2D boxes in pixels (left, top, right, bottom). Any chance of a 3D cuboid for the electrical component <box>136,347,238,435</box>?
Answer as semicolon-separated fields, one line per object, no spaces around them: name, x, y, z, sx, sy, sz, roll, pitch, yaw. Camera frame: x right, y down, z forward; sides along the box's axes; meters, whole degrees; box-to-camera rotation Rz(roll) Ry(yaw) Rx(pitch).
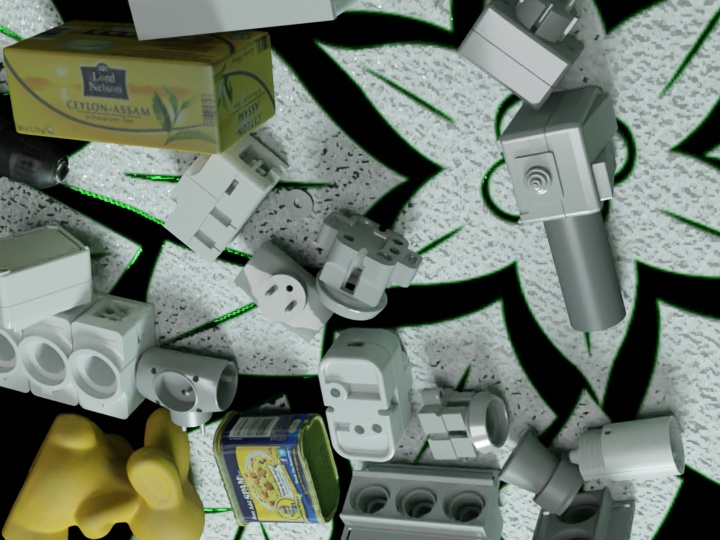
electrical component;-0.149;0.110;0.938;0.077;0.044;0.079;8;119;18

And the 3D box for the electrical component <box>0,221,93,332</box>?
electrical component;-0.270;0.005;0.907;0.062;0.096;0.061;31;129;40

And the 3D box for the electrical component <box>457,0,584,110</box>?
electrical component;0.114;-0.156;0.688;0.066;0.047;0.076;36;124;2

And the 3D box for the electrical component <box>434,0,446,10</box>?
electrical component;0.060;-0.203;0.685;0.066;0.047;0.076;35;124;2

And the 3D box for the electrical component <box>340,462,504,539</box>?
electrical component;0.054;0.205;0.893;0.121;0.078;0.063;-1;138;22

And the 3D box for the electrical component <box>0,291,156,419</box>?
electrical component;-0.262;0.067;0.951;0.150;0.061;0.089;12;120;16

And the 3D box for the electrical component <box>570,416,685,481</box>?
electrical component;0.198;0.136;0.811;0.081;0.043;0.043;-12;111;27

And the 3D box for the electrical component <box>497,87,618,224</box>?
electrical component;0.132;-0.073;0.695;0.061;0.096;0.061;-8;113;25

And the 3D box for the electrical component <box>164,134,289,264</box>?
electrical component;-0.107;-0.059;0.828;0.056;0.050;0.089;39;124;-3

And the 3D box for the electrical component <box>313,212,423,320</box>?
electrical component;0.000;0.000;0.812;0.078;0.058;0.057;27;121;6

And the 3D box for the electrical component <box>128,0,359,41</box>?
electrical component;-0.083;-0.213;0.730;0.150;0.061;0.089;-1;116;22

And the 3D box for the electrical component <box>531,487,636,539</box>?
electrical component;0.169;0.232;0.826;0.079;0.121;0.063;-12;113;27

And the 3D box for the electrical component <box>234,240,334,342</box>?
electrical component;-0.058;0.019;0.834;0.077;0.079;0.043;39;99;-1

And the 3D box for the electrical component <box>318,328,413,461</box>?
electrical component;0.007;0.096;0.858;0.054;0.059;0.095;1;116;22

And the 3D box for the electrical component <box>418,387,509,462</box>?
electrical component;0.084;0.121;0.849;0.055;0.048;0.066;-8;113;34

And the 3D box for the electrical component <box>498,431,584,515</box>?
electrical component;0.143;0.159;0.842;0.055;0.045;0.045;33;124;8
